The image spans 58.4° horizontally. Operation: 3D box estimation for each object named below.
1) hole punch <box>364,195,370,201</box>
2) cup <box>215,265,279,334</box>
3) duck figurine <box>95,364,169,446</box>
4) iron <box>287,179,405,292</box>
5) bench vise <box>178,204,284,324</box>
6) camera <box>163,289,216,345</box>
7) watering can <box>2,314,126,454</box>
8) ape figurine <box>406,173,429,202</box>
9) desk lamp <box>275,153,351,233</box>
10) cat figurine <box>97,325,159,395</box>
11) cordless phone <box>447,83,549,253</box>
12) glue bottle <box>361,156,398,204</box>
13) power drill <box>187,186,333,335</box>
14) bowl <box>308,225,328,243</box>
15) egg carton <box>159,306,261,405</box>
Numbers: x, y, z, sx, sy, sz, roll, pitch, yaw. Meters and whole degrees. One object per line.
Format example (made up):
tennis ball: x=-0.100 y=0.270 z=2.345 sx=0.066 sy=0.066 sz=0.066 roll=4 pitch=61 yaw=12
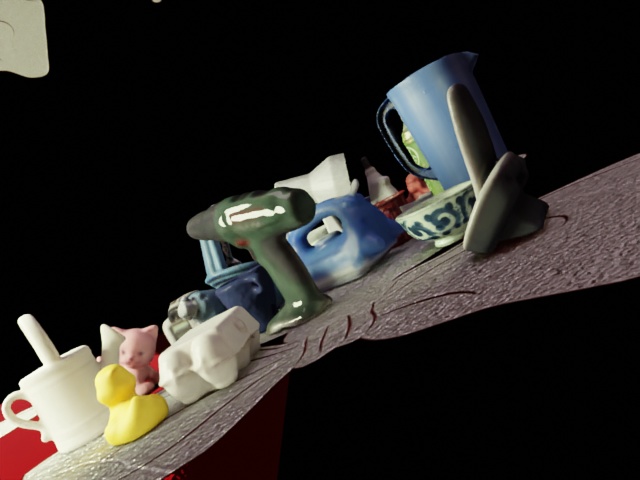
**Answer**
hole punch: x=0.116 y=-0.058 z=1.383 sx=0.108 sy=0.091 sz=0.101 roll=-28 pitch=4 yaw=10
cup: x=-0.096 y=0.094 z=0.882 sx=0.092 sy=0.095 sz=0.117 roll=-31 pitch=5 yaw=-29
duck figurine: x=-0.233 y=0.189 z=0.684 sx=0.078 sy=0.086 sz=0.104 roll=-32 pitch=5 yaw=-36
iron: x=0.009 y=0.003 z=0.975 sx=0.257 sy=0.141 sz=0.119 roll=-25 pitch=5 yaw=37
bench vise: x=-0.161 y=0.051 z=0.971 sx=0.121 sy=0.220 sz=0.208 roll=-27 pitch=5 yaw=22
camera: x=-0.218 y=0.139 z=1.114 sx=0.143 sy=0.101 sz=0.137 roll=-27 pitch=5 yaw=24
watering can: x=-0.361 y=0.186 z=0.813 sx=0.100 sy=0.194 sz=0.173 roll=-25 pitch=6 yaw=41
ape figurine: x=0.217 y=-0.104 z=1.263 sx=0.077 sy=0.092 sz=0.076 roll=-25 pitch=6 yaw=42
desk lamp: x=0.007 y=-0.058 z=1.247 sx=0.203 sy=0.213 sz=0.118 roll=-28 pitch=4 yaw=5
cat figurine: x=-0.308 y=0.192 z=0.925 sx=0.127 sy=0.118 sz=0.067 roll=-27 pitch=5 yaw=23
cordless phone: x=0.178 y=-0.087 z=0.653 sx=0.094 sy=0.185 sz=0.148 roll=-26 pitch=5 yaw=25
glue bottle: x=0.136 y=-0.106 z=1.260 sx=0.078 sy=0.173 sz=0.037 roll=-25 pitch=6 yaw=41
power drill: x=-0.080 y=0.025 z=0.828 sx=0.229 sy=0.208 sz=0.076 roll=-25 pitch=5 yaw=38
bowl: x=-0.019 y=0.024 z=1.388 sx=0.167 sy=0.075 sz=0.167 roll=-28 pitch=4 yaw=3
egg carton: x=-0.134 y=0.142 z=0.724 sx=0.107 sy=0.069 sz=0.150 roll=-28 pitch=4 yaw=12
